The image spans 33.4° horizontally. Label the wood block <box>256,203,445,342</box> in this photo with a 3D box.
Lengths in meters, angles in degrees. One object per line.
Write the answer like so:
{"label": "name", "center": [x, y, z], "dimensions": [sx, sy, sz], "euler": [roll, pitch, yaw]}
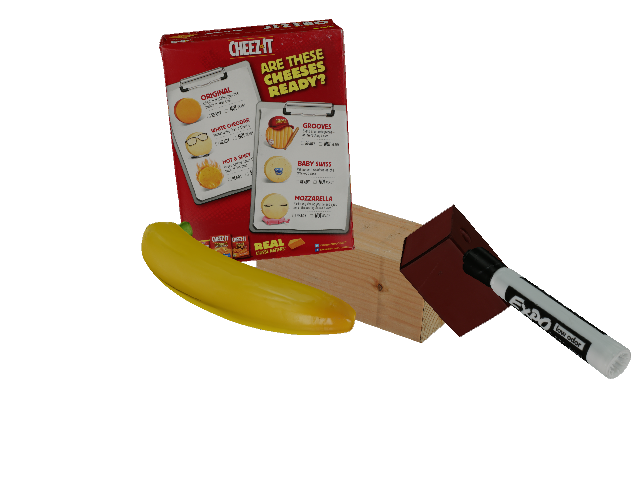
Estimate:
{"label": "wood block", "center": [0.040, 0.023, 1.135], "dimensions": [0.206, 0.091, 0.090], "euler": [18, 31, 28]}

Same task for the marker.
{"label": "marker", "center": [0.123, 0.037, 0.603], "dimensions": [0.020, 0.020, 0.121], "euler": [0, 28, -40]}

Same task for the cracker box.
{"label": "cracker box", "center": [-0.057, -0.091, 0.999], "dimensions": [0.164, 0.214, 0.072], "euler": [-6, 21, -6]}

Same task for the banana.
{"label": "banana", "center": [-0.063, 0.020, 0.699], "dimensions": [0.069, 0.037, 0.198], "euler": [-20, 32, -34]}

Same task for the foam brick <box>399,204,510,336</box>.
{"label": "foam brick", "center": [0.106, 0.024, 0.827], "dimensions": [0.051, 0.078, 0.053], "euler": [-35, 18, 24]}
